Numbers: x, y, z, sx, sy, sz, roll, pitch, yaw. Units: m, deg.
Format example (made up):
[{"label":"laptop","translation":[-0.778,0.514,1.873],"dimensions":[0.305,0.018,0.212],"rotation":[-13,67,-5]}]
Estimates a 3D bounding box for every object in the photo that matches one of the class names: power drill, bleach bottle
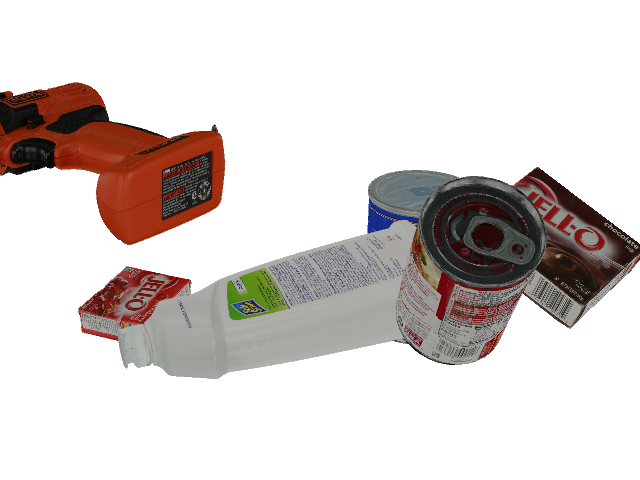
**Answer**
[{"label":"power drill","translation":[-0.173,-0.055,0.714],"dimensions":[0.188,0.057,0.184],"rotation":[20,32,31]},{"label":"bleach bottle","translation":[-0.029,0.050,0.812],"dimensions":[0.250,0.068,0.103],"rotation":[-12,30,-17]}]

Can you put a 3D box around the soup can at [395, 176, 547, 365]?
[{"label":"soup can","translation":[0.082,0.020,0.601],"dimensions":[0.068,0.068,0.102],"rotation":[0,-31,-5]}]

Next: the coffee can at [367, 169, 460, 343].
[{"label":"coffee can","translation":[0.095,0.015,1.036],"dimensions":[0.103,0.140,0.103],"rotation":[1,25,-1]}]

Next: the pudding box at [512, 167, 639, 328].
[{"label":"pudding box","translation":[0.183,0.004,0.844],"dimensions":[0.089,0.113,0.039],"rotation":[-36,-22,-31]}]

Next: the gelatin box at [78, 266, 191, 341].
[{"label":"gelatin box","translation":[-0.175,0.061,1.017],"dimensions":[0.073,0.030,0.089],"rotation":[11,31,22]}]
